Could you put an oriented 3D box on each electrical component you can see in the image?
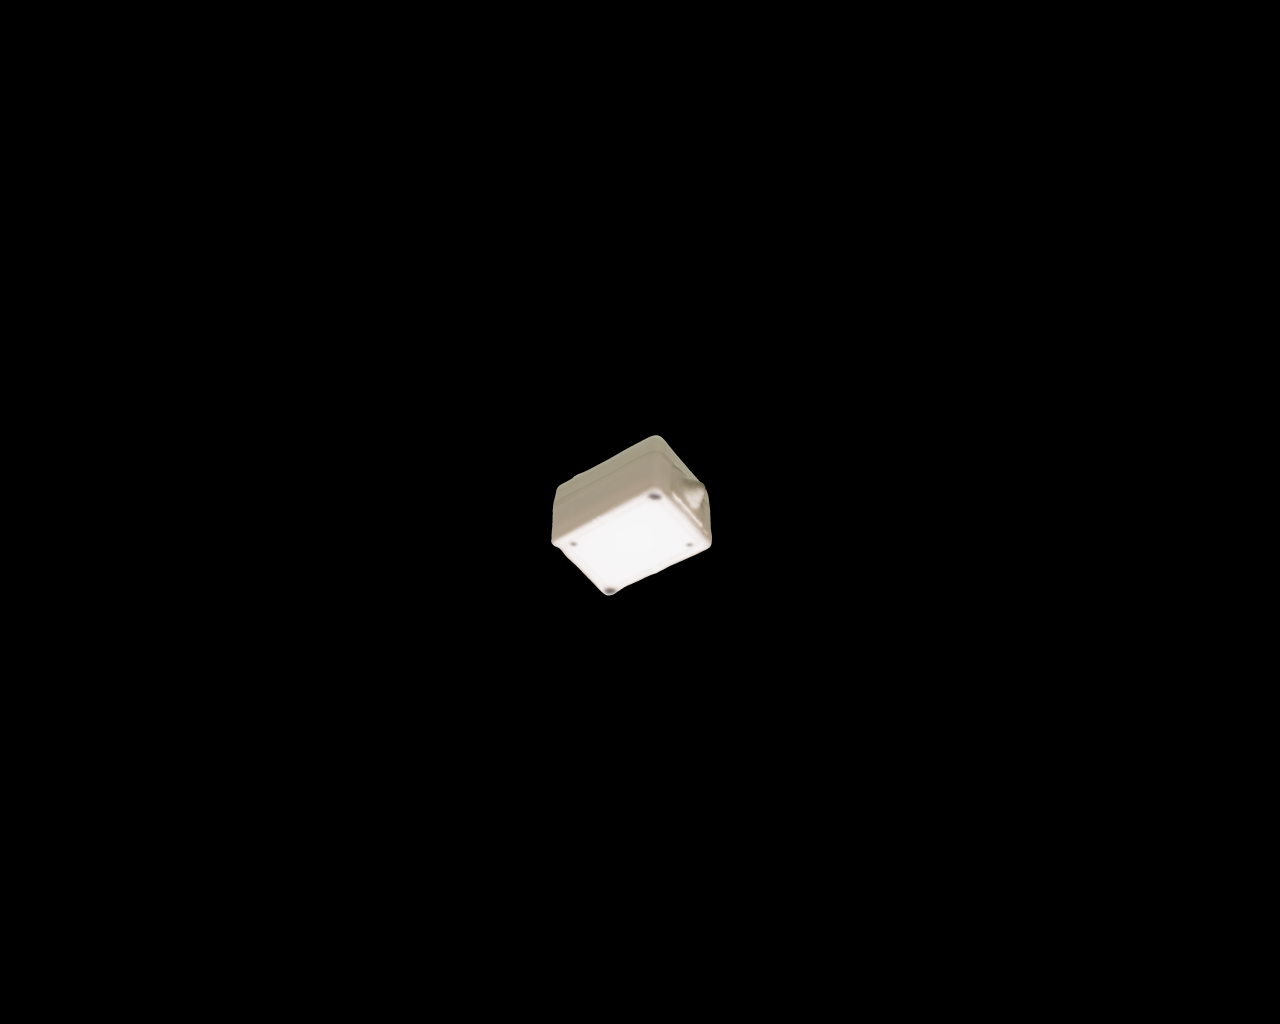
[{"bbox_3d":[0.001,-0.003,0.650,0.096,0.061,0.061,-27,-53,22],"label":"electrical component"}]
